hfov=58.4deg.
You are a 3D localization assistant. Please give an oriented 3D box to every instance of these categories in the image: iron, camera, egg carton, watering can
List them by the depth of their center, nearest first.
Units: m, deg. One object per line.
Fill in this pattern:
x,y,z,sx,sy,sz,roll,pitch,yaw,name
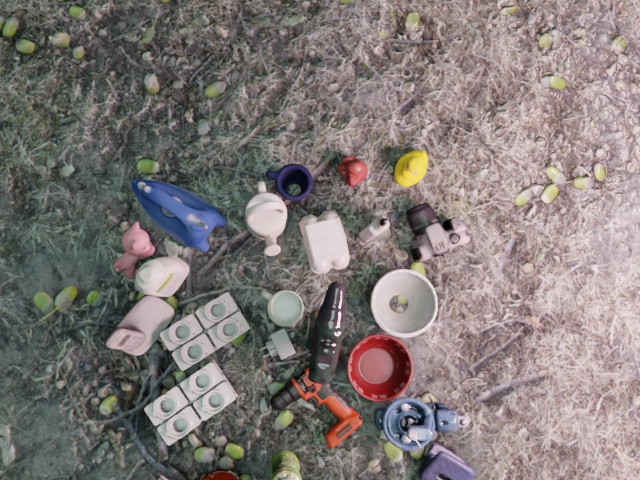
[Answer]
-0.124,-0.053,1.352,0.101,0.194,0.173,-32,87,-8,watering can
-0.356,-0.082,1.361,0.258,0.141,0.119,32,82,-1,iron
0.013,0.005,1.420,0.107,0.069,0.150,-15,85,-7,egg carton
0.287,-0.030,1.433,0.143,0.100,0.137,-23,86,-7,camera

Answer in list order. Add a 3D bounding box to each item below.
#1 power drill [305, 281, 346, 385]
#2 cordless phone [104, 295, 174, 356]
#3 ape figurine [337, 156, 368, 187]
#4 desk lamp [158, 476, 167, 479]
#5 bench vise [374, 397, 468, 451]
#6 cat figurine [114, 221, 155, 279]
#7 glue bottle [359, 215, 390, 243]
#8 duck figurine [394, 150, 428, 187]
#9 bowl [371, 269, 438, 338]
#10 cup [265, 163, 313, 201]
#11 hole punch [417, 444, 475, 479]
0.013,0.212,1.326,0.075,0.208,0.230,8,83,-4,power drill
-0.415,0.193,1.301,0.094,0.185,0.148,35,82,0,cordless phone
0.085,-0.176,1.436,0.076,0.092,0.078,5,83,-4,ape figurine
-0.354,0.608,1.244,0.118,0.213,0.203,42,82,1,desk lamp
0.241,0.414,1.317,0.207,0.219,0.121,-18,85,-7,bench vise
-0.443,0.024,1.352,0.067,0.117,0.128,32,82,0,cat figurine
0.140,-0.033,1.384,0.078,0.173,0.037,-38,87,-8,glue bottle
0.238,-0.189,1.455,0.077,0.086,0.104,39,82,1,duck figurine
0.201,0.157,1.417,0.167,0.074,0.167,1,83,-5,bowl
-0.078,-0.138,1.416,0.118,0.095,0.092,18,82,-3,cup
0.302,0.562,1.370,0.108,0.091,0.101,31,82,-1,hole punch
